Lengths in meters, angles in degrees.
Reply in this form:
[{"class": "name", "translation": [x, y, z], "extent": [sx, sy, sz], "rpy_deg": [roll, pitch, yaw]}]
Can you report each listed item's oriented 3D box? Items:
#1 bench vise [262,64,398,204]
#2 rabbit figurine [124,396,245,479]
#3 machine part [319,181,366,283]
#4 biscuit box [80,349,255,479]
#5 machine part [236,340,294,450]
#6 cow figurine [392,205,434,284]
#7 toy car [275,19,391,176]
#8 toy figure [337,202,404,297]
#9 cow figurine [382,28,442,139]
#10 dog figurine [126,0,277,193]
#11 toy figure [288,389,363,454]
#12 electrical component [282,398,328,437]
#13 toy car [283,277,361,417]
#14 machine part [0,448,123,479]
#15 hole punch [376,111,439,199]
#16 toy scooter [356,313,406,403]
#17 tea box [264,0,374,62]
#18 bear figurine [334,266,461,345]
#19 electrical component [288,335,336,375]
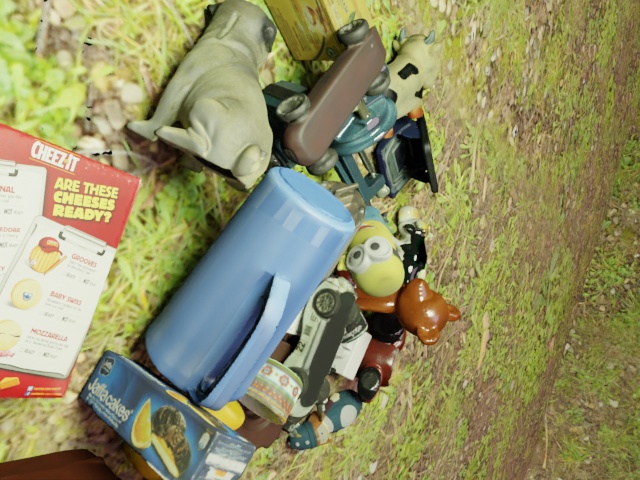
[{"class": "bench vise", "translation": [0.028, -0.127, 0.733], "extent": [0.223, 0.129, 0.240], "rpy_deg": [-52, 134, -19]}, {"class": "rabbit figurine", "translation": [-0.141, 0.284, 0.621], "extent": [0.162, 0.122, 0.173], "rpy_deg": [-33, 104, 7]}, {"class": "machine part", "translation": [-0.001, -0.002, 0.702], "extent": [0.079, 0.079, 0.243], "rpy_deg": [-49, 174, -29]}, {"class": "biscuit box", "translation": [-0.158, 0.177, 0.531], "extent": [0.062, 0.203, 0.059], "rpy_deg": [45, 69, -47]}, {"class": "machine part", "translation": [-0.093, 0.213, 0.747], "extent": [0.179, 0.056, 0.179], "rpy_deg": [-22, 119, -47]}, {"class": "cow figurine", "translation": [0.158, 0.020, 0.963], "extent": [0.068, 0.098, 0.167], "rpy_deg": [25, 83, -47]}, {"class": "toy car", "translation": [0.017, -0.164, 0.607], "extent": [0.089, 0.053, 0.202], "rpy_deg": [53, 57, -39]}, {"class": "toy figure", "translation": [0.076, 0.008, 0.795], "extent": [0.089, 0.180, 0.082], "rpy_deg": [34, 112, -22]}, {"class": "cow figurine", "translation": [0.124, -0.251, 0.842], "extent": [0.195, 0.086, 0.127], "rpy_deg": [-38, 136, -37]}, {"class": "dog figurine", "translation": [-0.082, -0.159, 0.546], "extent": [0.190, 0.173, 0.121], "rpy_deg": [-61, 152, -5]}, {"class": "toy figure", "translation": [0.011, 0.307, 0.914], "extent": [0.154, 0.058, 0.064], "rpy_deg": [-24, 79, -44]}, {"class": "electrical component", "translation": [-0.030, 0.263, 0.852], "extent": [0.102, 0.045, 0.078], "rpy_deg": [-20, 119, -47]}, {"class": "toy car", "translation": [-0.003, 0.146, 0.747], "extent": [0.073, 0.056, 0.201], "rpy_deg": [31, 78, -52]}, {"class": "machine part", "translation": [-0.287, 0.321, 0.517], "extent": [0.201, 0.087, 0.201], "rpy_deg": [12, 93, -51]}, {"class": "hole punch", "translation": [0.151, -0.143, 0.921], "extent": [0.116, 0.092, 0.142], "rpy_deg": [-80, 153, -47]}, {"class": "toy scooter", "translation": [0.108, 0.216, 0.985], "extent": [0.135, 0.075, 0.184], "rpy_deg": [80, 29, -59]}, {"class": "tea box", "translation": [-0.013, -0.300, 0.635], "extent": [0.068, 0.098, 0.169], "rpy_deg": [-56, 141, -21]}, {"class": "bear figurine", "translation": [0.118, 0.077, 0.851], "extent": [0.120, 0.196, 0.131], "rpy_deg": [-30, 123, -39]}, {"class": "electrical component", "translation": [-0.010, 0.162, 0.842], "extent": [0.075, 0.048, 0.119], "rpy_deg": [-16, 116, -49]}]
